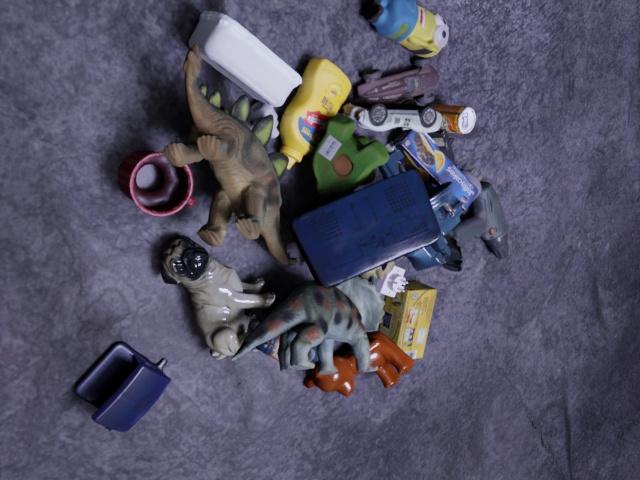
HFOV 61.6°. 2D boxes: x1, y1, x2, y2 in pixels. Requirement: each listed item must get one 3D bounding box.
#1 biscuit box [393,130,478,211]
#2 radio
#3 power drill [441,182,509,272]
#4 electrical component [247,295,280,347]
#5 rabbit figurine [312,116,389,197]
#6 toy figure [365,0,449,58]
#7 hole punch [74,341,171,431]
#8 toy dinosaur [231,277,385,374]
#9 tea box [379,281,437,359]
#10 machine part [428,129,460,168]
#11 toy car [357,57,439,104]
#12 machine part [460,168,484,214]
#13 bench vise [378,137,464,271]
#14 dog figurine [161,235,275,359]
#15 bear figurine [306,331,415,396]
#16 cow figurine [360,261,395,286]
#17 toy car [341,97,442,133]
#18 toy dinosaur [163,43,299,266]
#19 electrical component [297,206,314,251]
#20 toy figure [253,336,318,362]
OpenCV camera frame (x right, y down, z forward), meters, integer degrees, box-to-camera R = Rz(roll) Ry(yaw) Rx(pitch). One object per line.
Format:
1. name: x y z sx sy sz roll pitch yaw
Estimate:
1. biscuit box: 0.235 -0.143 1.104 0.202 0.063 0.059 42 75 -15
2. radio: 0.077 -0.016 0.897 0.230 0.073 0.131 -23 87 -5
3. power drill: 0.373 -0.007 1.284 0.207 0.086 0.231 -30 119 -22
4. electrical component: -0.087 0.146 0.994 0.102 0.078 0.045 -41 153 -26
5. rabbit figurine: 0.059 -0.134 0.976 0.159 0.121 0.170 -64 169 22
6. toy figure: 0.161 -0.402 1.002 0.180 0.089 0.082 10 100 -30
7. hole punch: -0.303 0.241 0.851 0.142 0.092 0.115 -52 131 -17
8. toy dinosaur: -0.001 0.137 0.950 0.404 0.131 0.192 26 55 -54
9. tea box: 0.194 0.181 1.216 0.098 0.068 0.169 4 101 -38
10. machine part: 0.253 -0.186 1.148 0.138 0.084 0.039 48 49 -45
11. toy car: 0.157 -0.299 1.049 0.202 0.053 0.089 -23 120 -31
12. machine part: 0.279 -0.077 1.193 0.243 0.079 0.079 -44 125 -16
13. bench vise: 0.172 -0.069 1.017 0.224 0.129 0.240 -33 96 -29
14. dog figurine: -0.197 0.100 0.891 0.190 0.121 0.172 27 84 -25
15. bear figurine: 0.078 0.274 1.119 0.196 0.132 0.120 -27 156 -36
16. cow figurine: 0.093 0.008 1.076 0.127 0.086 0.194 -56 131 -16
17. toy car: 0.134 -0.227 0.986 0.202 0.074 0.056 -6 117 -29
18. toy dinosaur: -0.112 -0.085 0.835 0.470 0.105 0.198 76 26 -43
19. electrical component: -0.002 -0.003 0.998 0.075 0.048 0.119 -3 123 9
20. toy figure: -0.061 0.204 1.040 0.154 0.058 0.064 17 76 -37
